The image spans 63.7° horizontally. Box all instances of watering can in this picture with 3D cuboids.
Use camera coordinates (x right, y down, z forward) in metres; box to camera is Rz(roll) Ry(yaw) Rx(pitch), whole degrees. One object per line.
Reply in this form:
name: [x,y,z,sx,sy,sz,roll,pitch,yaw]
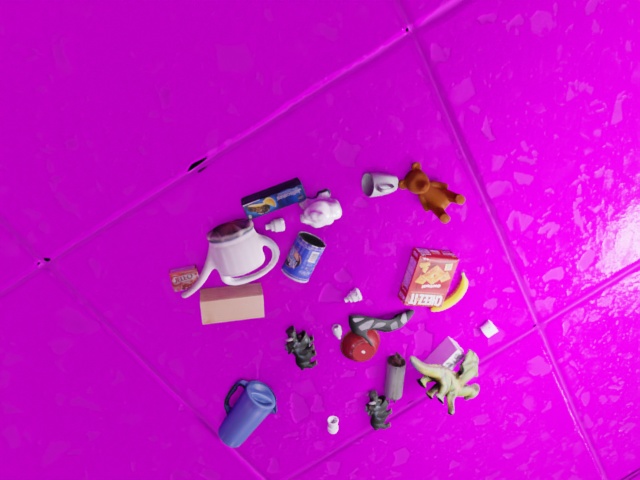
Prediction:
watering can: [-0.306,0.058,1.660,0.348,0.106,0.220,-19,116,-8]

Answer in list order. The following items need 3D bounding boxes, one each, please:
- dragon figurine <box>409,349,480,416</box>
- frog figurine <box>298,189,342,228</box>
dragon figurine: [0.509,0.514,1.993,0.245,0.123,0.403,-40,121,-14]
frog figurine: [0.005,-0.083,1.645,0.137,0.162,0.120,-6,118,-11]
